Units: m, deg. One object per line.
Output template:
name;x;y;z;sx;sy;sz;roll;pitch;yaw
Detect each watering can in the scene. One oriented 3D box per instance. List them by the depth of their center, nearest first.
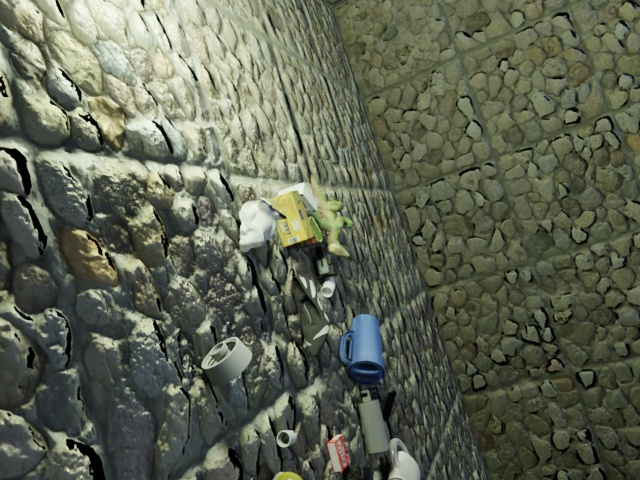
watering can;0.320;0.894;1.856;0.345;0.103;0.228;66;23;-11

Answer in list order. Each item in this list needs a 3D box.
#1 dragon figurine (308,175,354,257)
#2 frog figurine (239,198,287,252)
dragon figurine;0.006;-0.099;1.969;0.416;0.121;0.242;59;20;19
frog figurine;-0.191;-0.034;1.501;0.161;0.123;0.135;-60;148;-16
